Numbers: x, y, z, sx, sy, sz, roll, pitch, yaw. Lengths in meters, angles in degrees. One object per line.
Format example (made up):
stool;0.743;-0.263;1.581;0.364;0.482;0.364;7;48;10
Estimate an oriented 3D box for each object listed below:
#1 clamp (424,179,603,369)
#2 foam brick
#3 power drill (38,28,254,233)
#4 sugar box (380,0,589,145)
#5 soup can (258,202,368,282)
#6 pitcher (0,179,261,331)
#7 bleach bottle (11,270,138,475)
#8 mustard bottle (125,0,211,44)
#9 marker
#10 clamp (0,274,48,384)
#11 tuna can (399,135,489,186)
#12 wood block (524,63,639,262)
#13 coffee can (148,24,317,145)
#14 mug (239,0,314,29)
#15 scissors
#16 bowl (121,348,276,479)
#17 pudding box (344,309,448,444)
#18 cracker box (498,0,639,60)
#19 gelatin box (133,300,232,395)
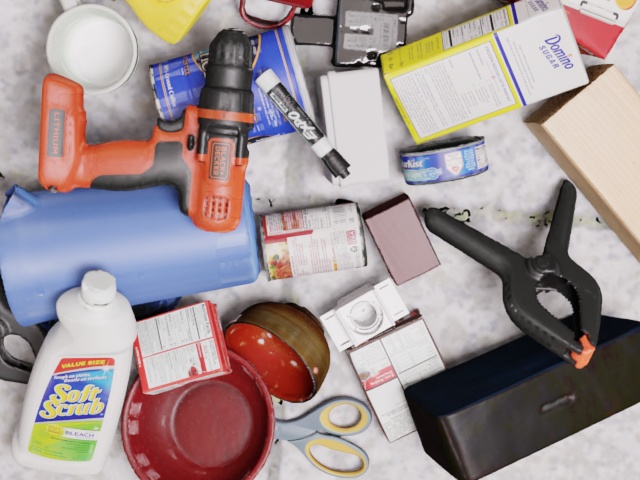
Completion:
clamp;0.199;0.031;1.023;0.164;0.210;0.036;-7;142;-9
foam brick;0.082;-0.001;1.082;0.051;0.053;0.078;-26;98;2
power drill;-0.153;-0.104;0.958;0.187;0.057;0.184;5;94;-1
sugar box;0.155;-0.163;1.014;0.176;0.048;0.093;-20;130;15
soup can;-0.007;0.001;1.073;0.102;0.068;0.068;-8;97;0
pitcher;-0.183;0.012;1.051;0.242;0.149;0.145;-7;82;-3
bleach bottle;-0.235;0.125;1.025;0.102;0.068;0.251;12;130;-9
mustard bottle;-0.183;-0.274;0.983;0.191;0.058;0.096;37;103;-9
marker;-0.014;-0.104;0.975;0.020;0.020;0.121;-40;92;4
clamp;-0.343;0.093;1.095;0.120;0.039;0.171;-35;98;10
tuna can;0.123;-0.079;1.056;0.086;0.086;0.034;-11;100;0
wood block;0.309;-0.067;1.058;0.091;0.090;0.206;-41;97;4
coffee can;-0.083;-0.140;1.036;0.140;0.103;0.103;-16;97;1
mug;-0.042;-0.260;1.032;0.081;0.093;0.117;12;113;-8
scissors;-0.033;0.184;1.121;0.201;0.016;0.096;26;100;-1
bowl;-0.118;0.187;1.088;0.162;0.055;0.162;-2;80;12
pudding box;0.087;0.142;1.108;0.090;0.039;0.113;-25;100;-1
cracker box;0.254;-0.308;1.021;0.164;0.072;0.214;29;96;-20
gelatin box;-0.139;0.107;1.062;0.089;0.030;0.073;-17;75;9
